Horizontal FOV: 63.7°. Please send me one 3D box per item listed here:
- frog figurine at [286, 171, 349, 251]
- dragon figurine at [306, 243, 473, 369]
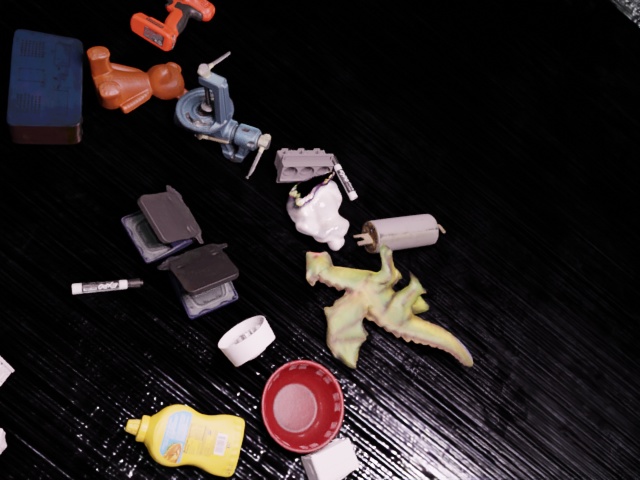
[{"bbox_3d":[0.003,-0.058,1.148,0.140,0.122,0.156,-57,131,-39],"label":"frog figurine"},{"bbox_3d":[0.121,0.169,1.093,0.245,0.120,0.412,-37,81,-14],"label":"dragon figurine"}]
